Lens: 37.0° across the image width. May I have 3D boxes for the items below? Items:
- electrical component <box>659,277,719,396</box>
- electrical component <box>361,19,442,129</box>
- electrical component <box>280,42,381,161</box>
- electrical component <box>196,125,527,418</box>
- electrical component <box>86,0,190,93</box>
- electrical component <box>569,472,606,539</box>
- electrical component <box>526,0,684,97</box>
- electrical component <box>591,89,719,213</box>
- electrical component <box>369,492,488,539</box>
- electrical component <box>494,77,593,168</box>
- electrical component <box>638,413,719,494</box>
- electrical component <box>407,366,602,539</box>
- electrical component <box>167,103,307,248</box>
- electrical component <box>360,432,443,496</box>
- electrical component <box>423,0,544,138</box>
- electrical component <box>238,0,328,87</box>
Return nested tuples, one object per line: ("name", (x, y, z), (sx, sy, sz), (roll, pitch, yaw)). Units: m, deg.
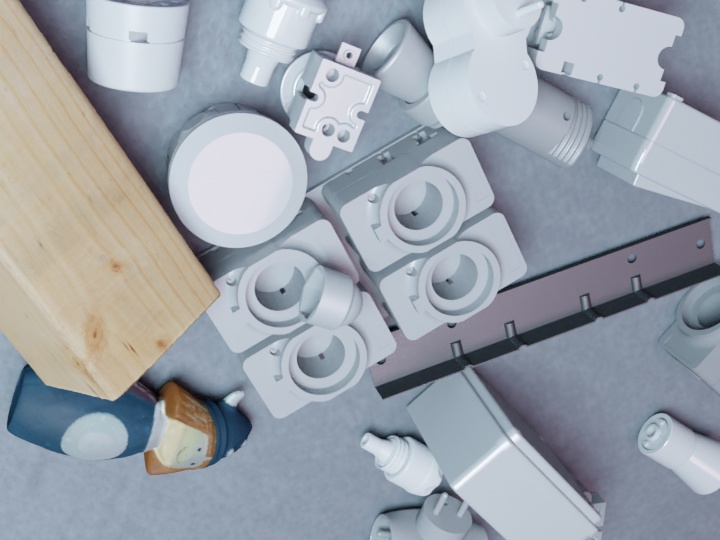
("electrical component", (0.268, 0.039, 0.777), (0.056, 0.050, 0.089), (38, 96, -26))
("electrical component", (0.034, -0.117, 0.650), (0.055, 0.045, 0.045), (33, 98, -25))
("electrical component", (-0.020, -0.102, 0.633), (0.048, 0.055, 0.066), (18, 104, -22))
("electrical component", (0.000, 0.000, 0.676), (0.186, 0.060, 0.105), (-31, 116, -4))
("electrical component", (-0.124, -0.127, 0.593), (0.055, 0.055, 0.047), (1, 114, -17))
("electrical component", (0.149, 0.177, 0.792), (0.048, 0.055, 0.066), (-4, 111, -16))
("electrical component", (0.142, -0.144, 0.665), (0.089, 0.055, 0.050), (9, 107, -20))
("electrical component", (0.211, -0.076, 0.709), (0.096, 0.061, 0.061), (21, 103, -23))
("electrical component", (0.056, 0.187, 0.768), (0.077, 0.044, 0.079), (10, 123, -20))
("electrical component", (0.114, -0.096, 0.682), (0.081, 0.043, 0.043), (24, 102, -24))
("electrical component", (0.244, 0.136, 0.814), (0.065, 0.044, 0.044), (31, 99, -20))
("electrical component", (0.096, 0.131, 0.729), (0.056, 0.108, 0.108), (-42, 116, 5))
("electrical component", (-0.075, -0.058, 0.636), (0.080, 0.051, 0.080), (-6, 112, -15))
("electrical component", (0.027, 0.131, 0.749), (0.061, 0.035, 0.035), (32, 99, -22))
("electrical component", (0.077, -0.149, 0.607), (0.052, 0.074, 0.138), (-3, 87, -34))
("electrical component", (-0.050, -0.137, 0.618), (0.048, 0.048, 0.062), (17, 112, -22))
